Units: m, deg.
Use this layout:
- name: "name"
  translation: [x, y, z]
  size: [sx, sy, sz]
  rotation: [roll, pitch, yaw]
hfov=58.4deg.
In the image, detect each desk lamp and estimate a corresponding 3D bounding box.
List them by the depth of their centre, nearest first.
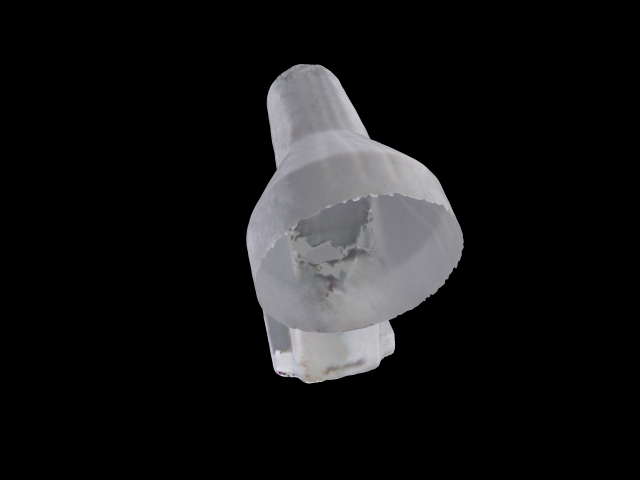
- name: "desk lamp"
  translation: [0.004, 0.001, 0.400]
  size: [0.118, 0.214, 0.203]
  rotation: [-8, 35, -11]
